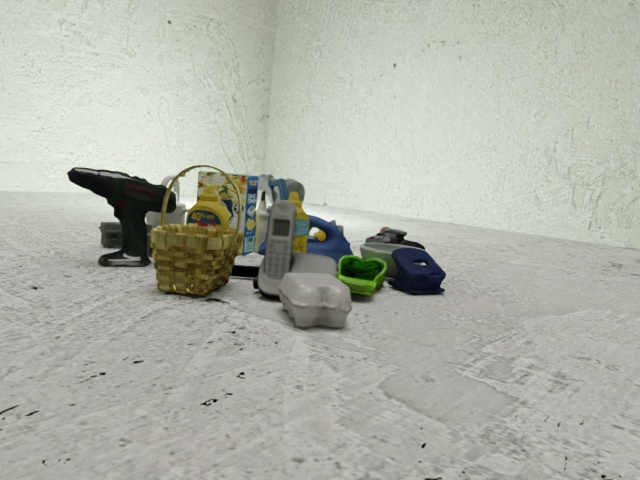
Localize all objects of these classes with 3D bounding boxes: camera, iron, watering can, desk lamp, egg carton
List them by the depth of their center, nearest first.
[{"bbox_3d":[-0.009,0.098,0.959,0.107,0.069,0.150,3,8,-18],"label":"egg carton"},{"bbox_3d":[-0.023,-0.001,1.447,0.258,0.141,0.118,4,7,-6],"label":"iron"},{"bbox_3d":[0.214,0.023,1.590,0.136,0.101,0.144,11,9,38],"label":"camera"},{"bbox_3d":[-0.434,-0.086,1.606,0.173,0.194,0.101,5,7,-5],"label":"watering can"},{"bbox_3d":[-0.158,-0.112,1.938,0.202,0.213,0.118,11,9,38],"label":"desk lamp"}]

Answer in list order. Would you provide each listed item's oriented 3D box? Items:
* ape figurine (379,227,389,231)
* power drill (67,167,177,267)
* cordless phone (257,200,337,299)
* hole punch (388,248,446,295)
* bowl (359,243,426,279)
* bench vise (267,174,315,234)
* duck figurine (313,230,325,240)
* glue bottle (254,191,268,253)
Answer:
[{"bbox_3d":[0.199,0.004,1.762,0.075,0.092,0.078,10,9,36],"label":"ape figurine"},{"bbox_3d":[-0.435,-0.049,1.261,0.230,0.208,0.075,1,8,-28],"label":"power drill"},{"bbox_3d":[-0.039,0.022,1.082,0.147,0.185,0.094,6,7,3],"label":"cordless phone"},{"bbox_3d":[0.219,0.069,1.272,0.109,0.091,0.100,1,8,-30],"label":"hole punch"},{"bbox_3d":[0.177,0.054,1.419,0.167,0.075,0.167,5,7,0],"label":"bowl"},{"bbox_3d":[-0.106,-0.090,1.777,0.207,0.220,0.121,4,7,-6],"label":"bench vise"},{"bbox_3d":[0.015,0.006,1.639,0.078,0.086,0.104,-1,10,-41],"label":"duck figurine"},{"bbox_3d":[-0.166,-0.053,1.625,0.037,0.173,0.078,3,8,-14],"label":"glue bottle"}]
